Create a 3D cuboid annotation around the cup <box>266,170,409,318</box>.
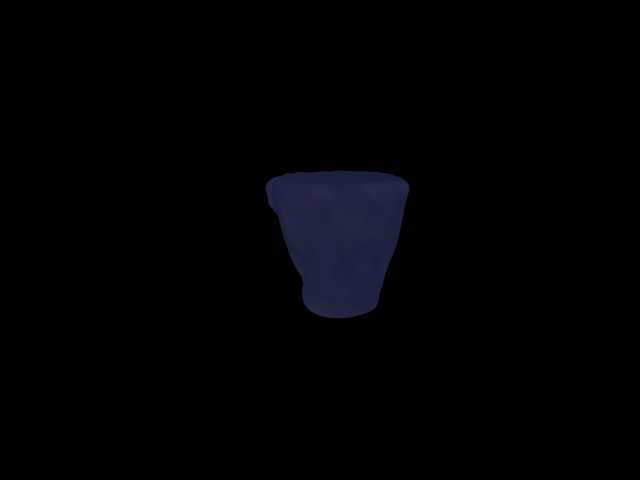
[{"bbox_3d":[0.004,0.001,0.400,0.117,0.095,0.092,11,17,42],"label":"cup"}]
